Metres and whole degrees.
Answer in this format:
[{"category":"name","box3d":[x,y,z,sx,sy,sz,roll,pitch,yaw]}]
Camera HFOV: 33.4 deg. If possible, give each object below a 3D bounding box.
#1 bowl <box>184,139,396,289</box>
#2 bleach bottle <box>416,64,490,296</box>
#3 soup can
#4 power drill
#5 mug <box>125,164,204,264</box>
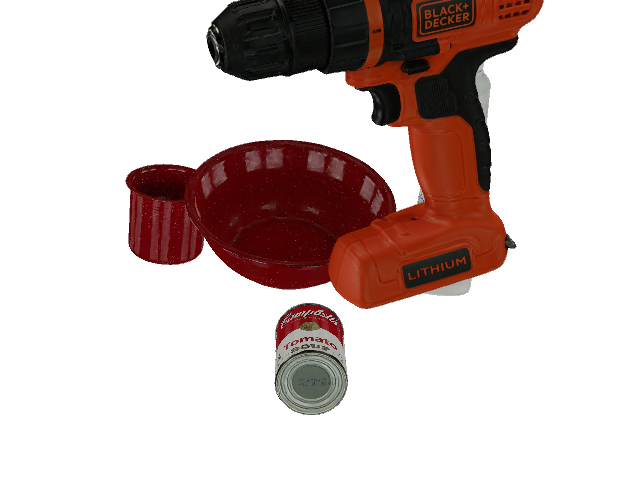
[{"category":"bowl","box3d":[-0.024,-0.012,0.825,0.162,0.055,0.162,3,38,-3]},{"category":"bleach bottle","box3d":[0.136,-0.074,1.095,0.068,0.251,0.102,4,30,-3]},{"category":"soup can","box3d":[-0.010,0.111,1.007,0.068,0.068,0.102,0,22,-1]},{"category":"power drill","box3d":[0.036,-0.058,0.580,0.184,0.188,0.057,-15,32,-16]},{"category":"mug","box3d":[-0.168,-0.032,1.158,0.093,0.081,0.117,-3,29,-20]}]
